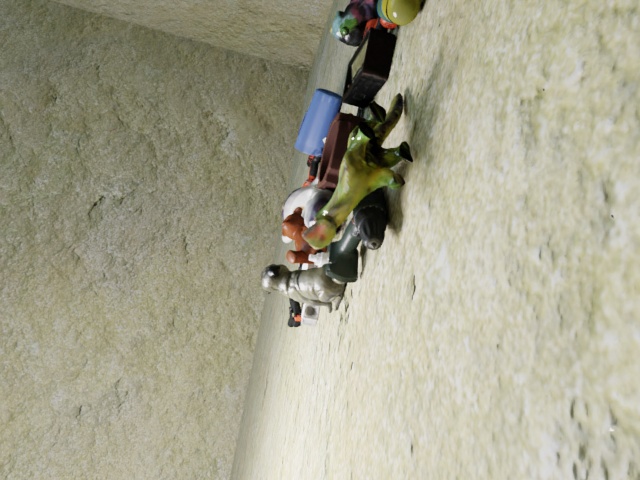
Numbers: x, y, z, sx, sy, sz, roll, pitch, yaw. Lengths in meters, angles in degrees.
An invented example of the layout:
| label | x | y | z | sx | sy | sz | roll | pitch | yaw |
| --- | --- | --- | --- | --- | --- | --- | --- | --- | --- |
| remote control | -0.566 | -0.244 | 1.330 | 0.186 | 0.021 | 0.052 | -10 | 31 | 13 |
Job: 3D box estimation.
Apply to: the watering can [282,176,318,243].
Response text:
| label | x | y | z | sx | sy | sz | roll | pitch | yaw |
| --- | --- | --- | --- | --- | --- | --- | --- | --- | --- |
| watering can | -0.037 | -0.146 | 1.760 | 0.103 | 0.348 | 0.225 | 30 | -2 | -14 |

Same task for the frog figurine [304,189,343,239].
| label | x | y | z | sx | sy | sz | roll | pitch | yaw |
| --- | --- | --- | --- | --- | --- | --- | --- | --- | --- |
| frog figurine | 0.004 | -0.072 | 1.423 | 0.123 | 0.136 | 0.160 | -9 | 9 | -18 |

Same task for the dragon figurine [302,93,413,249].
| label | x | y | z | sx | sy | sz | roll | pitch | yaw |
| --- | --- | --- | --- | --- | --- | --- | --- | --- | --- |
| dragon figurine | 0.059 | -0.122 | 0.964 | 0.238 | 0.122 | 0.419 | -45 | 10 | 35 |
